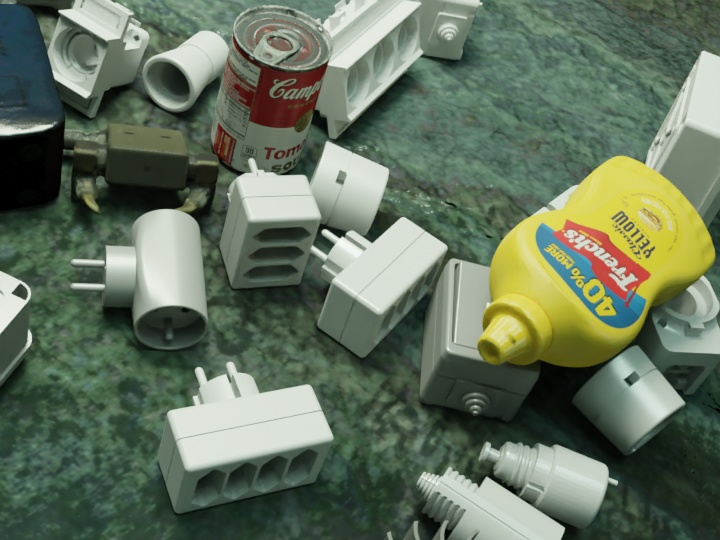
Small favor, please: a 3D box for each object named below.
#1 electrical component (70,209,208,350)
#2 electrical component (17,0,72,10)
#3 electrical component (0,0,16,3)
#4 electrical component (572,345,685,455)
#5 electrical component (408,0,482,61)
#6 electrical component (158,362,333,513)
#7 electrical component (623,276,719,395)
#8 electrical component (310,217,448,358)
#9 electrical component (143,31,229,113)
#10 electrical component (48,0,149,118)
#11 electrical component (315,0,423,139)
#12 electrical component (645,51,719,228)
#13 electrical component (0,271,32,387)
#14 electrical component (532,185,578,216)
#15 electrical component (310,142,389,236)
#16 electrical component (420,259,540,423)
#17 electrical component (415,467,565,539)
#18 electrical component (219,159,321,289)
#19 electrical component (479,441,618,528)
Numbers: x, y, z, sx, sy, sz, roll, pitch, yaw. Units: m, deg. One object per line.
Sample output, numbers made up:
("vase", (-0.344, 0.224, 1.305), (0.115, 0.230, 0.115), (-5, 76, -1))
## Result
("electrical component", (-0.134, 0.005, 0.647), (0.079, 0.043, 0.077), (3, 48, -17))
("electrical component", (-0.244, -0.218, 0.816), (0.046, 0.040, 0.040), (-4, 50, -17))
("electrical component", (-0.301, -0.190, 0.763), (0.100, 0.048, 0.099), (23, 45, 2))
("electrical component", (0.170, 0.083, 0.677), (0.055, 0.055, 0.047), (-24, 64, -35))
("electrical component", (0.061, -0.226, 0.916), (0.061, 0.061, 0.096), (7, 47, -14))
("electrical component", (-0.070, 0.083, 0.595), (0.083, 0.047, 0.075), (-8, 52, -26))
("electrical component", (0.207, 0.032, 0.735), (0.050, 0.055, 0.089), (4, 48, -17))
("electrical component", (0.000, 0.000, 0.697), (0.076, 0.047, 0.083), (35, 47, 14))
("electrical component", (-0.125, -0.150, 0.795), (0.044, 0.044, 0.065), (29, 41, 7))
("electrical component", (-0.184, -0.154, 0.758), (0.042, 0.081, 0.064), (33, 24, 10))
("electrical component", (-0.006, -0.167, 0.835), (0.063, 0.078, 0.121), (15, 41, 25))
("electrical component", (0.262, -0.094, 0.835), (0.056, 0.108, 0.108), (23, 45, 5))
("electrical component", (-0.233, 0.047, 0.563), (0.078, 0.057, 0.113), (25, 46, 4))
("electrical component", (0.139, -0.009, 0.746), (0.054, 0.059, 0.095), (41, 49, 18))
("electrical component", (-0.010, -0.054, 0.738), (0.047, 0.055, 0.055), (20, 45, -6))
("electrical component", (0.076, 0.046, 0.672), (0.062, 0.061, 0.096), (14, 46, -7))
("electrical component", (0.067, 0.138, 0.596), (0.081, 0.043, 0.043), (32, 46, 10))
("electrical component", (-0.064, -0.038, 0.696), (0.047, 0.065, 0.076), (-4, 50, -23))
("electrical component", (0.108, 0.121, 0.629), (0.078, 0.040, 0.040), (22, 45, 1))
